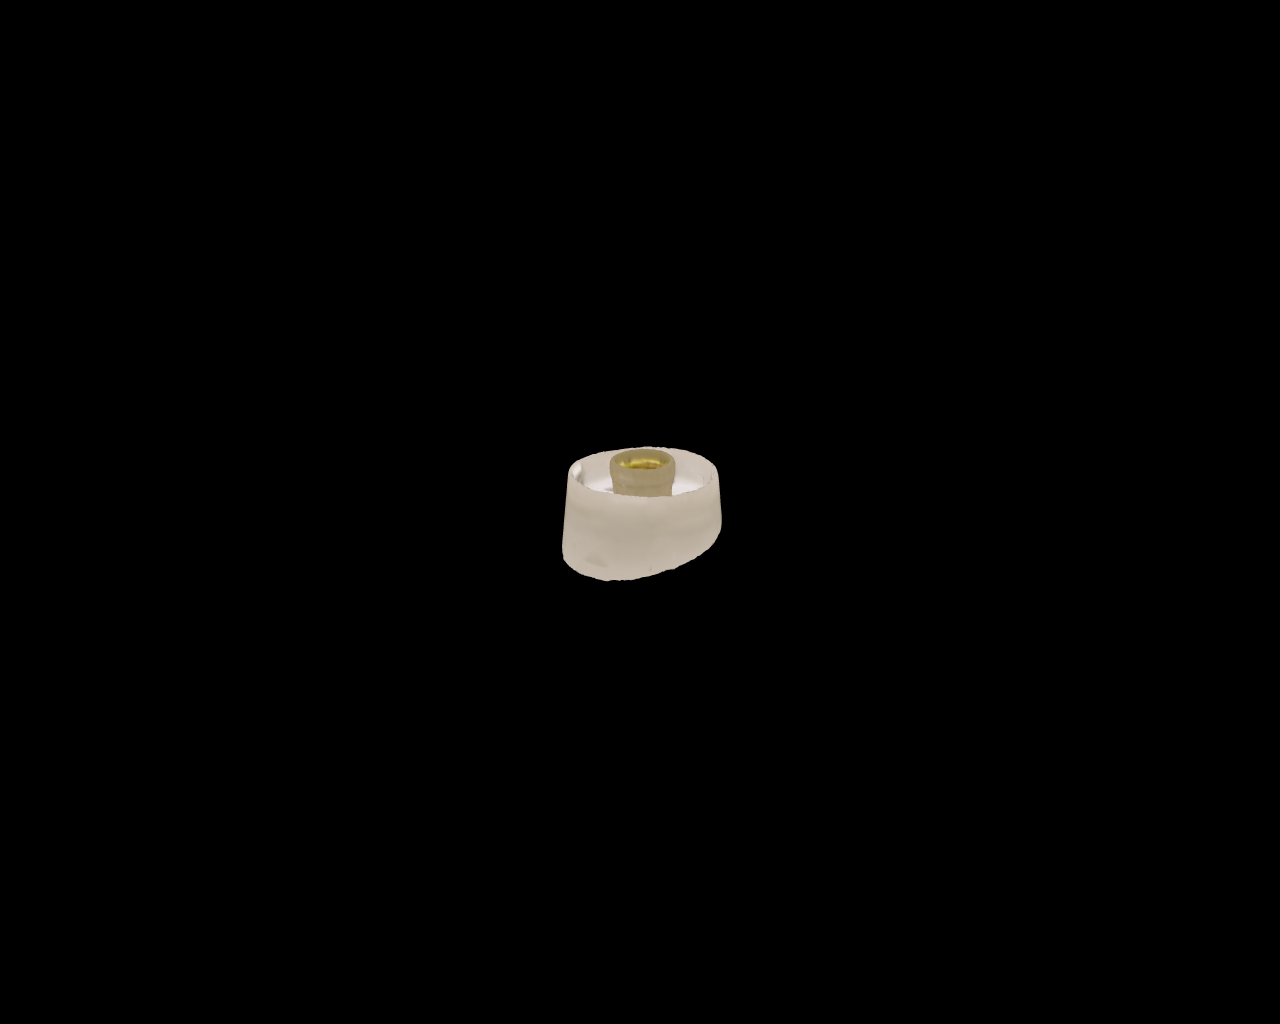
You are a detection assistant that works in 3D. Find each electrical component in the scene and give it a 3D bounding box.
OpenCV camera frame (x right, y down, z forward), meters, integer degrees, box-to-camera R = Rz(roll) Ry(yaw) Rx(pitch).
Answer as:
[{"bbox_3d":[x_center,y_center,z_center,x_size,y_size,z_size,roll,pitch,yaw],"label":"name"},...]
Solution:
[{"bbox_3d":[0.001,-0.003,0.650,0.099,0.064,0.099,0,22,0],"label":"electrical component"}]
